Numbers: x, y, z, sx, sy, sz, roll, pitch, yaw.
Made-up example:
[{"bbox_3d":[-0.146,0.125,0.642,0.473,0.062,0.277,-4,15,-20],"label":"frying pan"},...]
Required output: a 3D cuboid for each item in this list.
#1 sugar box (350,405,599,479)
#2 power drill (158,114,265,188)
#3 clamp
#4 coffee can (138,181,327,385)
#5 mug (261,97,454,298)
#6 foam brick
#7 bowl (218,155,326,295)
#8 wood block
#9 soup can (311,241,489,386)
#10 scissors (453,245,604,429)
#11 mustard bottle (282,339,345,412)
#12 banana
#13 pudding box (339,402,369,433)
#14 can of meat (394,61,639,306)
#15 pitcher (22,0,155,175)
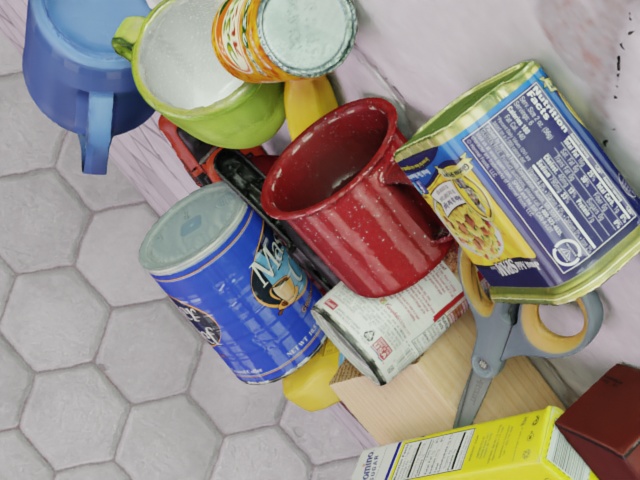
[{"bbox_3d":[0.105,0.160,0.670,0.093,0.048,0.177,41,140,-18],"label":"sugar box"},{"bbox_3d":[-0.085,-0.054,1.087,0.184,0.057,0.188,53,170,-23],"label":"power drill"},{"bbox_3d":[-0.005,0.001,0.783,0.171,0.039,0.120,46,178,-20],"label":"clamp"},{"bbox_3d":[-0.067,0.036,0.879,0.140,0.102,0.103,54,170,-29],"label":"coffee can"},{"bbox_3d":[0.034,-0.021,0.605,0.117,0.093,0.081,-1,139,50],"label":"mug"},{"bbox_3d":[0.172,0.105,0.562,0.051,0.053,0.078,50,172,-10],"label":"foam brick"},{"bbox_3d":[-0.019,-0.020,0.928,0.162,0.055,0.162,47,171,10],"label":"bowl"},{"bbox_3d":[0.115,0.139,0.759,0.091,0.090,0.206,-23,112,45],"label":"wood block"},{"bbox_3d":[0.053,0.034,0.669,0.068,0.102,0.068,47,171,9],"label":"soup can"},{"bbox_3d":[0.112,0.072,0.610,0.096,0.016,0.202,28,138,36],"label":"scissors"},{"bbox_3d":[0.043,0.084,0.897,0.058,0.096,0.192,36,147,-18],"label":"mustard bottle"},{"bbox_3d":[0.022,-0.046,0.710,0.070,0.037,0.197,8,143,48],"label":"banana"},{"bbox_3d":[0.019,0.136,1.083,0.090,0.039,0.113,42,169,38],"label":"pudding box"},{"bbox_3d":[0.082,-0.023,0.449,0.084,0.057,0.102,52,170,-5],"label":"can of meat"},{"bbox_3d":[-0.177,-0.155,0.865,0.149,0.145,0.243,49,168,-6],"label":"pitcher"}]
